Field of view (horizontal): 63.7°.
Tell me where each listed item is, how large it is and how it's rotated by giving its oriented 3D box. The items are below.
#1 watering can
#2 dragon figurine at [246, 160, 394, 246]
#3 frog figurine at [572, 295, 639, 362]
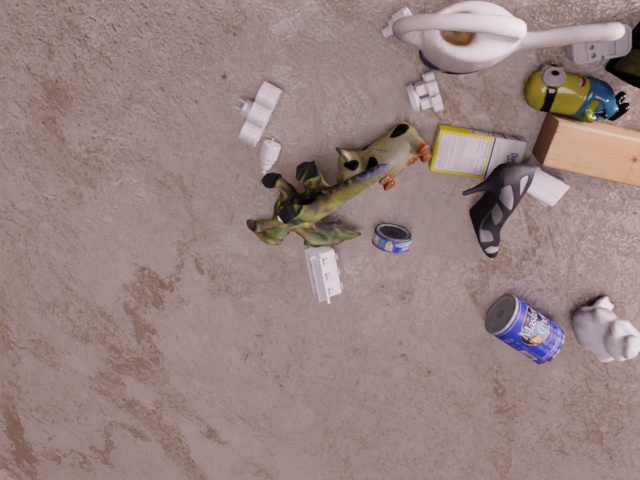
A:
[{"bbox_3d":[0.296,-0.341,0.878,0.348,0.226,0.103,6,101,6],"label":"watering can"},{"bbox_3d":[0.003,-0.055,1.101,0.408,0.124,0.240,-10,156,27],"label":"dragon figurine"},{"bbox_3d":[0.628,0.213,1.127,0.122,0.163,0.135,-2,116,12],"label":"frog figurine"}]
